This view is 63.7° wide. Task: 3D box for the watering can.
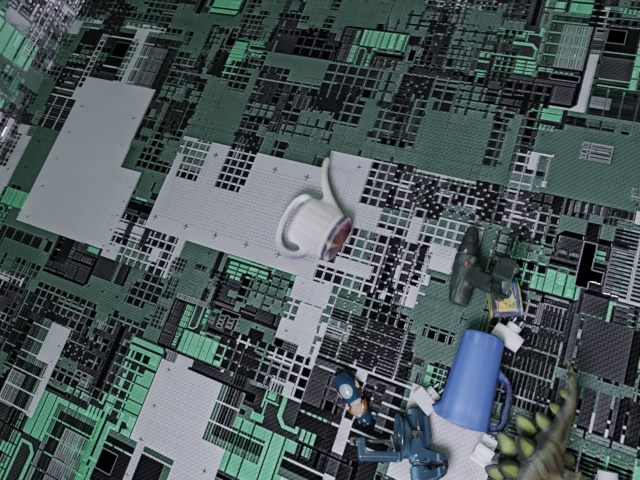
[{"bbox_3d":[0.005,-0.081,1.603,0.226,0.349,0.103,29,-7,21],"label":"watering can"}]
